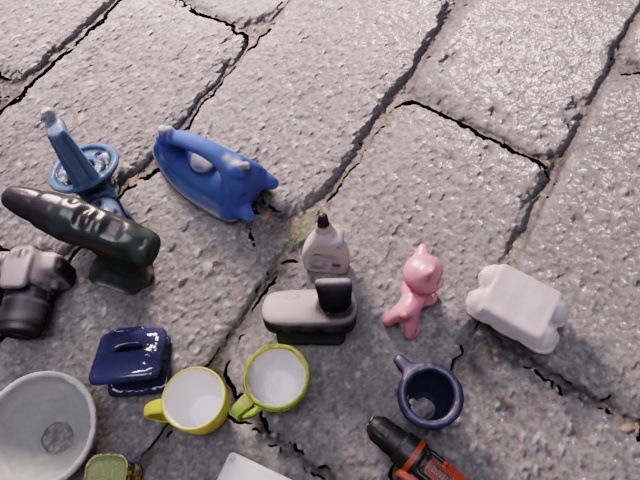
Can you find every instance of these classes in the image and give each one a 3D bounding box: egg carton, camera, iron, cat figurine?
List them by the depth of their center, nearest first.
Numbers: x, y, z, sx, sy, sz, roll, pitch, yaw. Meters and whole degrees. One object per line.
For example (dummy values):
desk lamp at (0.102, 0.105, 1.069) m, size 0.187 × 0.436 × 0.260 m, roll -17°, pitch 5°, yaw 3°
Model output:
cat figurine at (0.150, 0.076, 0.888) m, size 0.067 × 0.118 × 0.128 m, roll 25°, pitch 67°, yaw 13°
egg carton at (0.308, 0.106, 0.896) m, size 0.150 × 0.069 × 0.107 m, roll 28°, pitch 68°, yaw 15°
camera at (-0.484, 0.083, 0.912) m, size 0.143 × 0.101 × 0.137 m, roll -1°, pitch 64°, yaw 1°
iron at (-0.206, -0.138, 0.991) m, size 0.257 × 0.141 × 0.119 m, roll 27°, pitch 68°, yaw 14°

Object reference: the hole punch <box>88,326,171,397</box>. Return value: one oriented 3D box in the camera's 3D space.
hole punch at (-0.286, 0.178, 0.865) m, size 0.108 × 0.091 × 0.101 m, roll -6°, pitch 64°, yaw -1°

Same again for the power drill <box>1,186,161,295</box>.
power drill at (-0.347, 0.005, 0.887) m, size 0.229 × 0.208 × 0.076 m, roll 15°, pitch 65°, yaw 9°

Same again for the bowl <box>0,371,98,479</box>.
bowl at (-0.394, 0.279, 0.827) m, size 0.167 × 0.075 × 0.167 m, roll -1°, pitch 64°, yaw 1°

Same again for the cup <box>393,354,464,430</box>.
cup at (0.145, 0.223, 0.829) m, size 0.092 × 0.095 × 0.117 m, roll -36°, pitch 68°, yaw -15°

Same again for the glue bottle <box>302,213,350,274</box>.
glue bottle at (0.008, 0.003, 0.897) m, size 0.078 × 0.173 × 0.037 m, roll 7°, pitch 64°, yaw 6°

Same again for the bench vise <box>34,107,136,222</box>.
bench vise at (-0.372, -0.107, 0.936) m, size 0.207 × 0.220 × 0.122 m, roll 41°, pitch 72°, yaw 19°

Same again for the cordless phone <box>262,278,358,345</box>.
cordless phone at (-0.016, 0.089, 0.849) m, size 0.147 × 0.185 × 0.094 m, roll -4°, pitch 64°, yaw 0°
